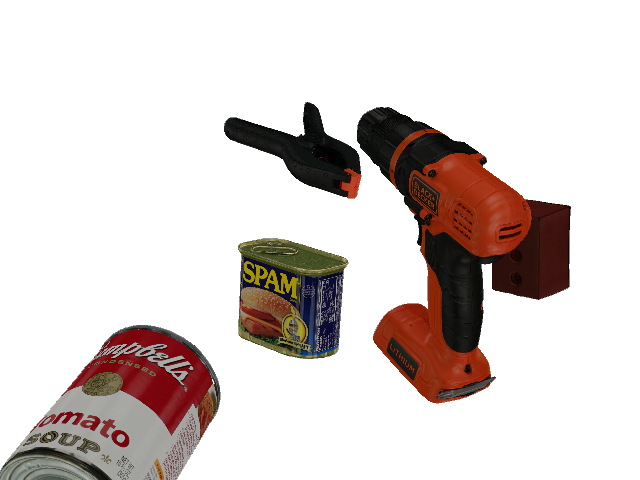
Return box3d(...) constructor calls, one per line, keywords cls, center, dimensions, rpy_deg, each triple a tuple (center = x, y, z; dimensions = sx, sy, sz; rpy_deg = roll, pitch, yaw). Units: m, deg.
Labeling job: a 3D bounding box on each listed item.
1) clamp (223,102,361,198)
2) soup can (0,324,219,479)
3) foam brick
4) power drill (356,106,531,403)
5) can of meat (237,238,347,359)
box3d(cls="clamp", center=(-0.023, -0.097, 1.134), dimensions=(0.120, 0.039, 0.172), rpy_deg=(-15, 38, -23))
box3d(cls="soup can", center=(-0.097, 0.095, 0.503), dimensions=(0.069, 0.068, 0.102), rpy_deg=(0, 27, 19))
box3d(cls="foam brick", center=(0.188, 0.007, 0.954), dimensions=(0.053, 0.078, 0.051), rpy_deg=(12, 22, 43))
box3d(cls="power drill", center=(0.078, 0.010, 0.786), dimensions=(0.057, 0.188, 0.185), rpy_deg=(-14, 34, -22))
box3d(cls="can of meat", center=(-0.027, 0.051, 0.940), dimensions=(0.102, 0.084, 0.057), rpy_deg=(17, 20, 41))
